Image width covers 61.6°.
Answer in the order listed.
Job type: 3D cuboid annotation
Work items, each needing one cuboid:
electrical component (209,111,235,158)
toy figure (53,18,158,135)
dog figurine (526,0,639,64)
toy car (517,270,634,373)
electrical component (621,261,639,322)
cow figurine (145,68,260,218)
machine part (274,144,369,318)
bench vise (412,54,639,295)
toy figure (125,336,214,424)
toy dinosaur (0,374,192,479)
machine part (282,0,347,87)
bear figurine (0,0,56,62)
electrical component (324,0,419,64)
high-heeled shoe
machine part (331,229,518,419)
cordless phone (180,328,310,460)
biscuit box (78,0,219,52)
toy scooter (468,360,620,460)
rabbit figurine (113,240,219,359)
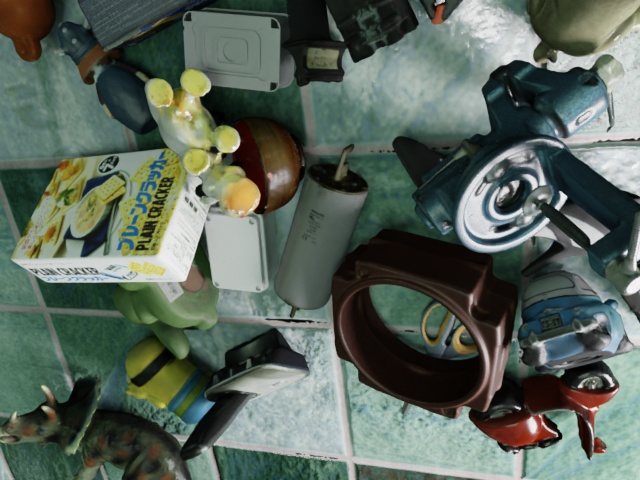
[{"bbox_3d":[-0.140,-0.128,0.670,0.094,0.021,0.063,7,116,13],"label":"electrical component"},{"bbox_3d":[-0.256,-0.197,0.653,0.154,0.064,0.058,49,156,-3],"label":"toy figure"},{"bbox_3d":[0.235,-0.208,0.423,0.121,0.190,0.172,20,120,7],"label":"dog figurine"},{"bbox_3d":[0.269,0.087,0.598,0.109,0.161,0.103,-27,59,30],"label":"toy car"},{"bbox_3d":[0.364,0.042,0.584,0.075,0.048,0.119,-25,107,25],"label":"electrical component"},{"bbox_3d":[-0.130,-0.096,0.594,0.068,0.098,0.167,-30,97,-19],"label":"cow figurine"},{"bbox_3d":[-0.001,-0.002,0.656,0.079,0.079,0.243,22,120,6],"label":"machine part"},{"bbox_3d":[0.203,-0.054,0.463,0.224,0.241,0.128,-31,133,3],"label":"bench vise"},{"bbox_3d":[-0.215,0.220,0.826,0.180,0.082,0.089,36,108,3],"label":"toy figure"},{"bbox_3d":[-0.315,0.360,0.907,0.405,0.131,0.192,24,120,-2],"label":"toy dinosaur"},{"bbox_3d":[-0.008,-0.232,0.557,0.039,0.084,0.138,6,110,45],"label":"machine part"},{"bbox_3d":[-0.336,-0.306,0.591,0.196,0.132,0.120,-37,74,24],"label":"bear figurine"},{"bbox_3d":[0.042,-0.236,0.499,0.058,0.134,0.114,-19,111,23],"label":"electrical component"},{"bbox_3d":[0.207,-0.061,0.566,0.248,0.086,0.145,40,116,-9],"label":"high-heeled shoe"},{"bbox_3d":[0.116,0.100,0.630,0.202,0.087,0.200,16,129,28],"label":"machine part"},{"bbox_3d":[-0.107,0.215,0.731,0.147,0.184,0.088,-29,99,27],"label":"cordless phone"},{"bbox_3d":[-0.162,-0.276,0.586,0.203,0.059,0.062,-16,108,23],"label":"biscuit box"},{"bbox_3d":[0.290,0.227,0.680,0.184,0.075,0.135,-23,107,20],"label":"toy scooter"},{"bbox_3d":[-0.218,0.079,0.760,0.170,0.121,0.159,-18,117,42],"label":"rabbit figurine"}]
